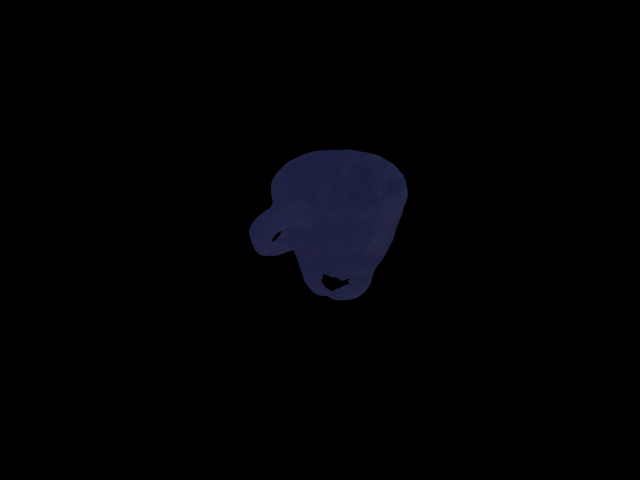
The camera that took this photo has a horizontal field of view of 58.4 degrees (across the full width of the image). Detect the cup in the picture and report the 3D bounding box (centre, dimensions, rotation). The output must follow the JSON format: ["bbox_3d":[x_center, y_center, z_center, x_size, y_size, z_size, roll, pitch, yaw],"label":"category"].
[{"bbox_3d":[0.004,0.001,0.400,0.118,0.095,0.091,-29,46,-33],"label":"cup"}]
